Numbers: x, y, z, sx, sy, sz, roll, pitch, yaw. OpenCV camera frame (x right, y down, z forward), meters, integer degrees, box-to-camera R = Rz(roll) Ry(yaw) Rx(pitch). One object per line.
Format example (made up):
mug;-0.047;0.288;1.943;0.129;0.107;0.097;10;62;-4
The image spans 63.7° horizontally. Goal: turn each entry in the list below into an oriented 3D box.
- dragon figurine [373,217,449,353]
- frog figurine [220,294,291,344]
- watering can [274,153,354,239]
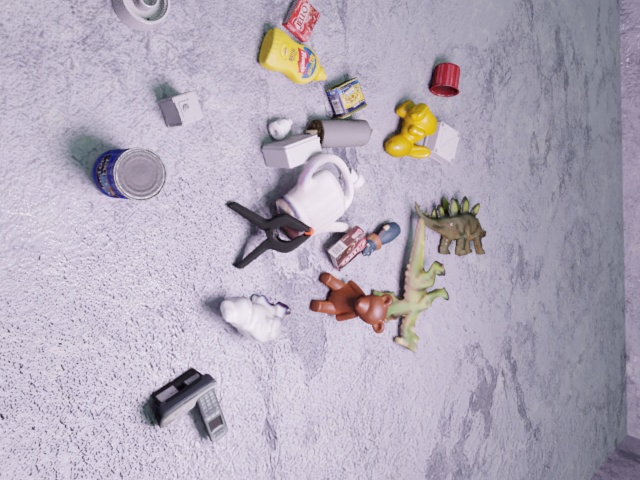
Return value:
dragon figurine;0.264;0.155;1.593;0.245;0.405;0.122;-24;18;-27
frog figurine;-0.166;0.190;1.211;0.139;0.121;0.160;38;22;25
watering can;0.004;-0.068;1.342;0.226;0.339;0.105;-36;48;-16
